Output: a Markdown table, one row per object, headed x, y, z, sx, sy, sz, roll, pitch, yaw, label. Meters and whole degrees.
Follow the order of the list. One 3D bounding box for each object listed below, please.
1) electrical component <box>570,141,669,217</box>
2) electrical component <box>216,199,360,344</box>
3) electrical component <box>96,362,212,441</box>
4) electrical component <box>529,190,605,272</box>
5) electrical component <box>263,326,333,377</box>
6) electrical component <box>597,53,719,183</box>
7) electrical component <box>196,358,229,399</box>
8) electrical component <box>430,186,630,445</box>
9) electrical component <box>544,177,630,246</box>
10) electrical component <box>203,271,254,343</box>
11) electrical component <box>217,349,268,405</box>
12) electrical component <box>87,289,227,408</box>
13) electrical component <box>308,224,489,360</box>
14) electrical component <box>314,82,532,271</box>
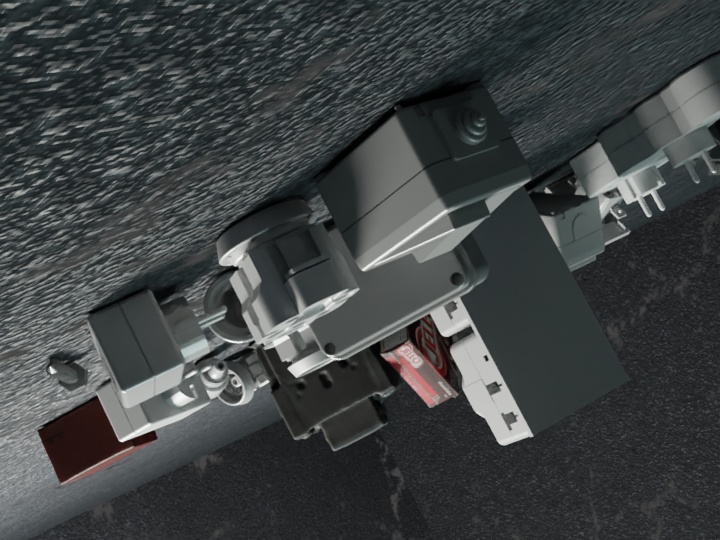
| x | y | z | sx | sy | sz | roll | pitch | yaw | label |
| --- | --- | --- | --- | --- | --- | --- | --- | --- | --- |
| 0.240 | -0.082 | 0.936 | 0.083 | 0.075 | 0.047 | -22 | 171 | -33 | electrical component |
| -0.040 | -0.001 | 0.567 | 0.058 | 0.057 | 0.078 | -24 | 172 | -24 | electrical component |
| -0.152 | 0.094 | 0.865 | 0.076 | 0.047 | 0.083 | -31 | 172 | 26 | electrical component |
| 0.165 | -0.034 | 0.971 | 0.062 | 0.061 | 0.096 | -22 | -161 | -34 | electrical component |
| -0.048 | 0.060 | 0.973 | 0.078 | 0.057 | 0.058 | -30 | 172 | 22 | electrical component |
| 0.251 | -0.103 | 0.833 | 0.052 | 0.073 | 0.138 | -23 | 172 | -32 | electrical component |
| -0.138 | 0.097 | 0.999 | 0.035 | 0.035 | 0.061 | -23 | 169 | -31 | electrical component |
| 0.118 | 0.033 | 0.866 | 0.105 | 0.186 | 0.060 | -24 | 172 | -28 | electrical component |
| 0.222 | -0.065 | 1.024 | 0.042 | 0.081 | 0.063 | -22 | 149 | -37 | electrical component |
| -0.071 | 0.022 | 0.686 | 0.044 | 0.044 | 0.065 | -28 | 178 | 6 | electrical component |
| -0.120 | 0.111 | 1.115 | 0.066 | 0.048 | 0.055 | -33 | 179 | 36 | electrical component |
| -0.112 | 0.039 | 0.625 | 0.076 | 0.047 | 0.083 | -25 | 173 | -16 | electrical component |
| 0.015 | -0.001 | 0.684 | 0.113 | 0.078 | 0.057 | -30 | 175 | 19 | electrical component |
| 0.035 | -0.043 | 0.520 | 0.062 | 0.061 | 0.096 | -22 | 171 | -38 | electrical component |
